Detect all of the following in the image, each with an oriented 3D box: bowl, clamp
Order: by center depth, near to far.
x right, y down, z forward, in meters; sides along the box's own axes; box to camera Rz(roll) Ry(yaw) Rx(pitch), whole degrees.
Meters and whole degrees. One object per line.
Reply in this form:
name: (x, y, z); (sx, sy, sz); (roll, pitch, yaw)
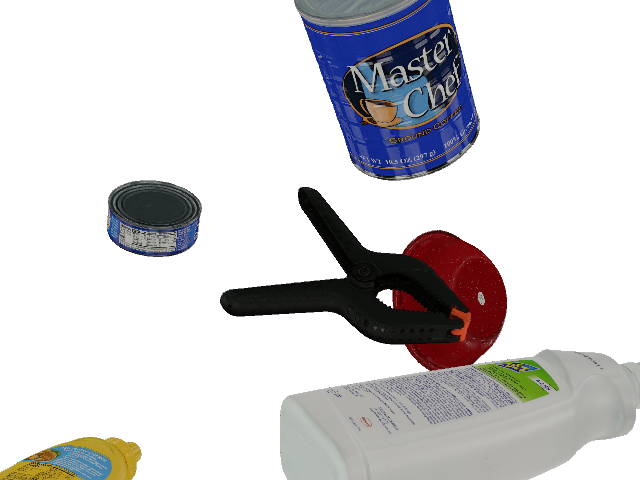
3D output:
clamp: (0.027, 0.044, 0.941); (0.210, 0.036, 0.164); (27, 52, 19)
bowl: (0.154, 0.065, 1.163); (0.161, 0.162, 0.055); (0, -7, -42)

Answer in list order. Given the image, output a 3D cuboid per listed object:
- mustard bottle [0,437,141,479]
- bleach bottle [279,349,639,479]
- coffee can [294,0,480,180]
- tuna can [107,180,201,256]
mustard bottle: (-0.210, 0.202, 0.853); (0.096, 0.058, 0.191); (7, 15, 29)
bleach bottle: (0.107, 0.115, 0.659); (0.250, 0.068, 0.103); (-8, 23, -22)
coffee can: (0.050, -0.129, 0.764); (0.103, 0.140, 0.103); (-13, 40, 11)
tuna can: (-0.154, -0.020, 0.987); (0.086, 0.034, 0.086); (8, 31, -5)
